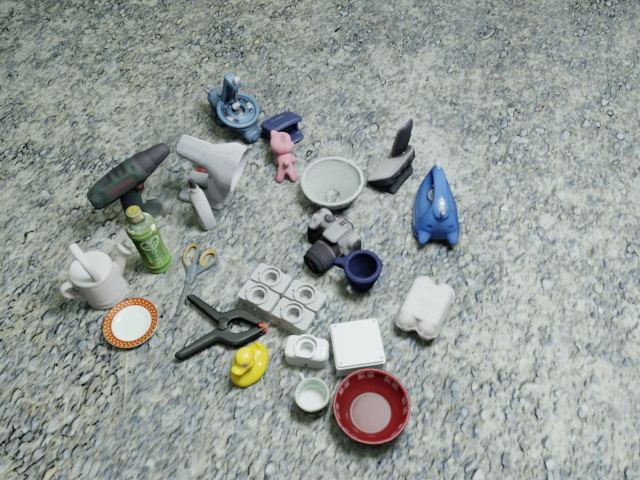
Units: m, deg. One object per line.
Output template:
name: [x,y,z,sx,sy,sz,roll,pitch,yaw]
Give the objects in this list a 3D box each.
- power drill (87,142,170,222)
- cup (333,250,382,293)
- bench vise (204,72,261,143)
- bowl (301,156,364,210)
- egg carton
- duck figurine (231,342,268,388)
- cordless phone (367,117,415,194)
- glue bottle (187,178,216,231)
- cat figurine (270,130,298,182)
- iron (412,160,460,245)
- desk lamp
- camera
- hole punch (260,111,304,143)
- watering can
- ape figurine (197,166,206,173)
power drill: [-0.463,-0.127,1.456,0.230,0.208,0.075,-33,61,-19]
cup: [0.088,0.081,1.366,0.117,0.095,0.092,13,58,11]
bench vise: [-0.265,-0.393,1.621,0.207,0.220,0.122,22,60,16]
bowl: [0.033,-0.139,1.528,0.167,0.075,0.167,-1,56,2]
egg carton: [0.243,0.156,1.326,0.107,0.069,0.150,21,59,16]
duck figurine: [-0.159,0.263,1.258,0.077,0.086,0.105,27,61,19]
cordless phone: [0.194,-0.229,1.516,0.094,0.185,0.148,26,61,19]
glue bottle: [-0.309,-0.099,1.454,0.037,0.173,0.078,-32,61,-18]
cat figurine: [-0.101,-0.240,1.575,0.067,0.118,0.127,-9,56,-4]
iron: [0.299,-0.117,1.463,0.118,0.141,0.258,1,56,3]
desk lamp: [-0.279,-0.176,1.480,0.203,0.214,0.118,14,58,11]
camera: [0.013,0.005,1.416,0.143,0.101,0.137,38,65,24]
hole punch: [-0.113,-0.329,1.651,0.109,0.091,0.101,-30,60,-17]
watering can: [-0.524,0.069,1.335,0.100,0.194,0.173,24,60,17]
ape figurine: [-0.311,-0.227,1.589,0.076,0.092,0.077,-29,60,-16]
